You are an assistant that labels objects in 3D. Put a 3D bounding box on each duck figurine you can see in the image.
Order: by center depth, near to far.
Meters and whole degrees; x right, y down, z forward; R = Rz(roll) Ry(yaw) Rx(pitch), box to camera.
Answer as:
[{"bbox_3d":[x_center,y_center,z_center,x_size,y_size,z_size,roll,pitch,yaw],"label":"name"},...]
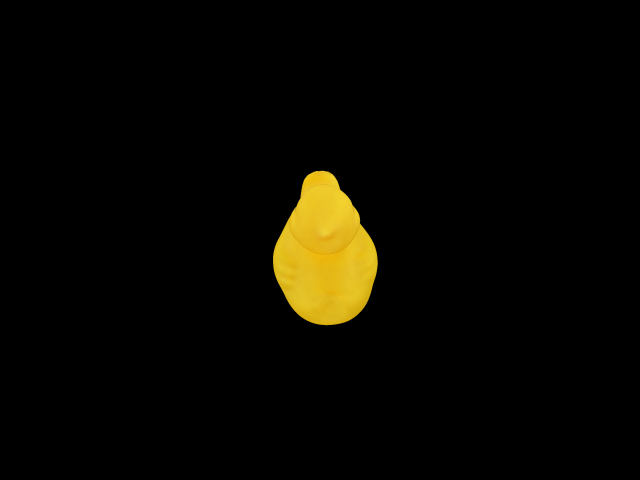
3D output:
[{"bbox_3d":[0.004,0.001,0.400,0.077,0.086,0.104,-4,62,-2],"label":"duck figurine"}]
